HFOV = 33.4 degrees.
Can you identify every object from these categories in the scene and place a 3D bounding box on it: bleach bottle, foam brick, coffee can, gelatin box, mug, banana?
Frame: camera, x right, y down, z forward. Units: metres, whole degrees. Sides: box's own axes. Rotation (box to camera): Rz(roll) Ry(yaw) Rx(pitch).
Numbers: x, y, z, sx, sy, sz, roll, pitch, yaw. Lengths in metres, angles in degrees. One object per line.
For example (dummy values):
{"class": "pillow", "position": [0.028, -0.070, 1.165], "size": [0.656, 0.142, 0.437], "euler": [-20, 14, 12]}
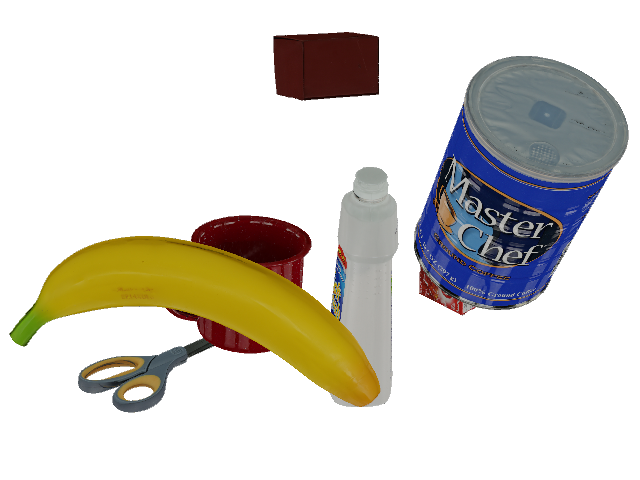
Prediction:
{"class": "bleach bottle", "position": [0.041, 0.038, 1.017], "size": [0.068, 0.251, 0.102], "euler": [-1, 37, -3]}
{"class": "foam brick", "position": [0.005, -0.151, 0.919], "size": [0.078, 0.051, 0.053], "euler": [-8, 18, -28]}
{"class": "coffee can", "position": [0.127, -0.035, 0.703], "size": [0.102, 0.103, 0.140], "euler": [0, -38, -12]}
{"class": "gelatin box", "position": [0.156, 0.037, 1.303], "size": [0.030, 0.089, 0.073], "euler": [-23, 34, -35]}
{"class": "mug", "position": [-0.067, 0.036, 0.835], "size": [0.117, 0.081, 0.093], "euler": [-3, 25, -16]}
{"class": "banana", "position": [-0.061, 0.036, 0.564], "size": [0.198, 0.070, 0.037], "euler": [10, 12, 3]}

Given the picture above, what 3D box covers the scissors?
{"class": "scissors", "position": [-0.146, 0.130, 1.096], "size": [0.201, 0.016, 0.096], "euler": [-12, 31, -28]}
